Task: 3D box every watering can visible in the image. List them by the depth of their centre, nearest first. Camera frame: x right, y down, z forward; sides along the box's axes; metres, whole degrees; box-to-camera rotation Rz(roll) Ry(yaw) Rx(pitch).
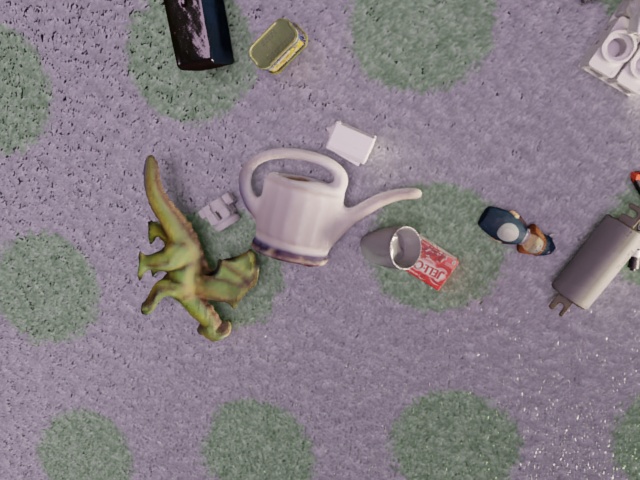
[{"bbox_3d":[0.003,-0.050,0.992,0.348,0.105,0.221,15,105,4],"label":"watering can"}]

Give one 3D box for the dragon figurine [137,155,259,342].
[{"bbox_3d":[-0.241,0.040,1.044,0.243,0.124,0.403,7,114,1],"label":"dragon figurine"}]
